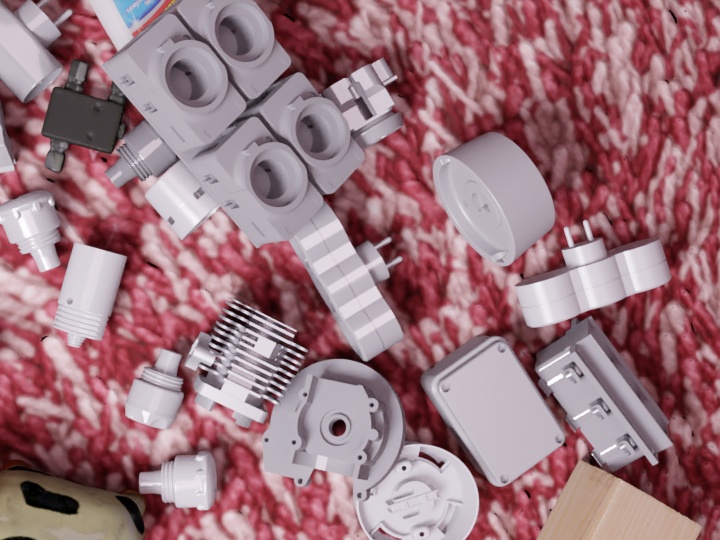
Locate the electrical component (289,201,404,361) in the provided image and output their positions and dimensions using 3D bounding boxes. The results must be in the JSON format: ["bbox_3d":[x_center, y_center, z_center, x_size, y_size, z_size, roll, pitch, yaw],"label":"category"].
[{"bbox_3d":[0.000,0.000,0.906,0.074,0.052,0.138,-31,96,-9],"label":"electrical component"}]

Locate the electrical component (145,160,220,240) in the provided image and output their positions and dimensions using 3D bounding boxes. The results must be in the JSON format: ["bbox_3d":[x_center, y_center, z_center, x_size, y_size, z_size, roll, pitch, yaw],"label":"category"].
[{"bbox_3d":[-0.141,-0.060,0.877,0.055,0.055,0.047,-44,95,-8],"label":"electrical component"}]

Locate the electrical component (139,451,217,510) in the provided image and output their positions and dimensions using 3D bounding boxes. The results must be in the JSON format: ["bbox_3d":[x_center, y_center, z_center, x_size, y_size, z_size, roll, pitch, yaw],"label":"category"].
[{"bbox_3d":[-0.150,0.174,0.884,0.062,0.048,0.048,-1,91,-5],"label":"electrical component"}]

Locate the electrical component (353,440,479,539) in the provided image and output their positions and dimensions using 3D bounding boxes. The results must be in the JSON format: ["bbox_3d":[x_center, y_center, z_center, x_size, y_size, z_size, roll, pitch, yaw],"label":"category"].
[{"bbox_3d":[0.044,0.193,0.911,0.099,0.064,0.099,0,91,-11],"label":"electrical component"}]

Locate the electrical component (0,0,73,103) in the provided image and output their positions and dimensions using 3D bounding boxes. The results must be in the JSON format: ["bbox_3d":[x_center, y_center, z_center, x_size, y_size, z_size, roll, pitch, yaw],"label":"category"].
[{"bbox_3d":[-0.266,-0.187,0.855,0.079,0.044,0.077,-44,98,-8],"label":"electrical component"}]

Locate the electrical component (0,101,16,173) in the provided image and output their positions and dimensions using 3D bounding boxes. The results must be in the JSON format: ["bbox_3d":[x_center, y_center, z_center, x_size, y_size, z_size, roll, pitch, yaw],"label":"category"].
[{"bbox_3d":[-0.337,-0.104,0.831,0.121,0.078,0.063,-11,71,-11],"label":"electrical component"}]

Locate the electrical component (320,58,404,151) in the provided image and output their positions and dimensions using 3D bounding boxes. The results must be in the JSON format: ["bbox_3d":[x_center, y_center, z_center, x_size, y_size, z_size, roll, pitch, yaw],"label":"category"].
[{"bbox_3d":[0.001,-0.133,0.902,0.078,0.058,0.057,-32,94,-9],"label":"electrical component"}]

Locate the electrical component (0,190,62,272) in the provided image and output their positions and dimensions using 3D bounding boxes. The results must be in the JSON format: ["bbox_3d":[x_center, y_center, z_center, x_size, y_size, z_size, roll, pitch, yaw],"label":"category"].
[{"bbox_3d":[-0.259,-0.030,0.859,0.048,0.048,0.062,-22,102,-10],"label":"electrical component"}]

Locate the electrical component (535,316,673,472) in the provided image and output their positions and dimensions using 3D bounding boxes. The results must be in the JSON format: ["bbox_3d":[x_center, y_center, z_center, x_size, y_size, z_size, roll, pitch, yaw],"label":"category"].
[{"bbox_3d":[0.211,0.111,0.940,0.063,0.078,0.121,-35,98,21],"label":"electrical component"}]

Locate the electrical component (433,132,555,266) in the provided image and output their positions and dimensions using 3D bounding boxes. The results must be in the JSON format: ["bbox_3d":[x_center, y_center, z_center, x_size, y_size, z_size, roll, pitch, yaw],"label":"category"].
[{"bbox_3d":[0.118,-0.064,0.903,0.060,0.108,0.108,-33,97,-15],"label":"electrical component"}]

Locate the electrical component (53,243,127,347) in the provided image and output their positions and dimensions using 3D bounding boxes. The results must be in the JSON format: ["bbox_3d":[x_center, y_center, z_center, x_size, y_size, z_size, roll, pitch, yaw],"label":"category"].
[{"bbox_3d":[-0.220,0.022,0.867,0.043,0.043,0.081,16,88,-11],"label":"electrical component"}]

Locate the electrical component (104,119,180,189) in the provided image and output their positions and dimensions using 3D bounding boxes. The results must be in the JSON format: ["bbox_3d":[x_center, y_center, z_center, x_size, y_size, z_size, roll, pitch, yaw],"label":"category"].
[{"bbox_3d":[-0.178,-0.092,0.874,0.062,0.043,0.043,-40,98,-7],"label":"electrical component"}]

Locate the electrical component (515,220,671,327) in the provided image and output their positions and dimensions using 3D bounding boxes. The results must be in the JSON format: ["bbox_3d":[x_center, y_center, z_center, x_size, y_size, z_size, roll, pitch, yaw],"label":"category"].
[{"bbox_3d":[0.200,-0.006,0.946,0.138,0.052,0.073,-19,94,-10],"label":"electrical component"}]

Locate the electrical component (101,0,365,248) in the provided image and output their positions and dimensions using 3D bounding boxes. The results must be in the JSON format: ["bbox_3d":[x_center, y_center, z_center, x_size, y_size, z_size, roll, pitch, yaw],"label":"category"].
[{"bbox_3d":[-0.092,-0.123,0.835,0.186,0.060,0.105,50,64,-20],"label":"electrical component"}]

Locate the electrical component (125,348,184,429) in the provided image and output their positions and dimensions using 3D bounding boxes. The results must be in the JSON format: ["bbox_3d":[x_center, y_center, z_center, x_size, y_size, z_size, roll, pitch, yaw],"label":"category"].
[{"bbox_3d":[-0.164,0.096,0.879,0.043,0.043,0.062,20,85,-11],"label":"electrical component"}]

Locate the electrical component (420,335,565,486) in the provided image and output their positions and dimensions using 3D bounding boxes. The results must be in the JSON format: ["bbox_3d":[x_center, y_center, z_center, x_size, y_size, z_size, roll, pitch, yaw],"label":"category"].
[{"bbox_3d":[0.115,0.120,0.928,0.078,0.057,0.113,-34,97,-9],"label":"electrical component"}]
